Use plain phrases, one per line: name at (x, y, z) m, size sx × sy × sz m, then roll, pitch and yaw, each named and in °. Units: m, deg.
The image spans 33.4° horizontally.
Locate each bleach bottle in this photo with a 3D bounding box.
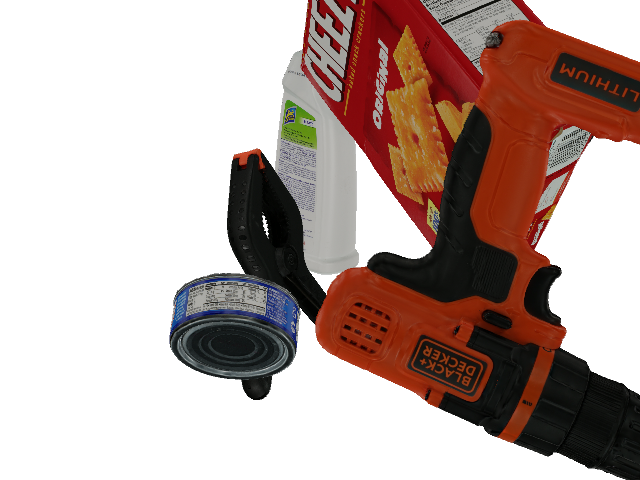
bleach bottle at (-0.001, -0.097, 1.131) m, size 0.103 × 0.251 × 0.067 m, roll 20°, pitch 24°, yaw 40°

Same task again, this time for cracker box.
cracker box at (0.070, -0.100, 0.682) m, size 0.072 × 0.214 × 0.164 m, roll -26°, pitch -26°, yaw -20°

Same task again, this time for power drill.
power drill at (0.111, 0.005, 0.504) m, size 0.184 × 0.188 × 0.057 m, roll 23°, pitch 7°, yaw 4°

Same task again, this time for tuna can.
tuna can at (-0.057, 0.059, 0.708) m, size 0.086 × 0.033 × 0.086 m, roll 2°, pitch -35°, yaw 1°

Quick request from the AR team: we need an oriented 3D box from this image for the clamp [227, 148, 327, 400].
clamp at (-0.034, 0.023, 0.953) m, size 0.036 × 0.210 × 0.164 m, roll -11°, pitch 0°, yaw 31°
